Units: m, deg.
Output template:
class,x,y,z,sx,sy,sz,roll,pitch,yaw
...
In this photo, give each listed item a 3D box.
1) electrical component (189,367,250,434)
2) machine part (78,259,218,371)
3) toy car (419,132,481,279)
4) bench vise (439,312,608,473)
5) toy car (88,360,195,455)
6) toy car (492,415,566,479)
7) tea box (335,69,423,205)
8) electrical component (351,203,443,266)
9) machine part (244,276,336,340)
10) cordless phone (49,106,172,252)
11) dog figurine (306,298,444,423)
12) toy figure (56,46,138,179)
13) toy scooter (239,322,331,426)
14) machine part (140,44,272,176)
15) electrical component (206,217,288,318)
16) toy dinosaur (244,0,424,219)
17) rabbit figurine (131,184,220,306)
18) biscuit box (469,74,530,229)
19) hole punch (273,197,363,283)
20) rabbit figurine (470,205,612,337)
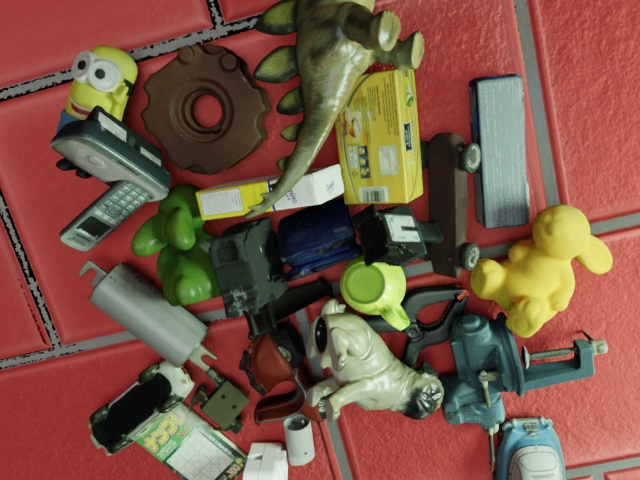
class,x,y,z,sx,sy,sz,roll,pitch,yaw
electrical component,-0.160,0.262,0.859,0.102,0.045,0.078,38,74,-9
machine part,-0.255,0.112,0.808,0.243,0.079,0.079,40,102,-6
toy car,0.179,-0.047,0.744,0.089,0.053,0.202,9,111,44
bench vise,0.290,0.194,0.781,0.241,0.129,0.223,-13,105,10
toy car,-0.288,0.265,0.855,0.202,0.056,0.073,-40,80,12
toy car,0.331,0.359,0.825,0.109,0.103,0.161,-3,105,3
tea box,0.077,-0.136,0.719,0.098,0.068,0.169,2,105,29
electrical component,0.105,-0.007,0.708,0.048,0.119,0.075,-34,67,43
machine part,-0.047,0.095,0.793,0.139,0.084,0.039,-21,126,0
cordless phone,-0.306,-0.069,0.710,0.184,0.089,0.146,-39,134,14
dog figurine,0.087,0.170,0.769,0.190,0.121,0.172,1,100,-21
toy figure,-0.310,-0.177,0.740,0.082,0.089,0.180,17,114,-17
toy scooter,-0.066,0.221,0.828,0.135,0.075,0.183,-29,105,10
machine part,-0.157,-0.177,0.743,0.179,0.056,0.179,1,105,3
electrical component,-0.094,0.032,0.749,0.058,0.134,0.114,-8,103,19
toy dinosaur,0.020,-0.244,0.645,0.199,0.105,0.471,8,76,35
rabbit figurine,-0.194,0.004,0.755,0.121,0.159,0.170,-14,88,16
biscuit box,0.244,-0.120,0.734,0.063,0.059,0.202,-6,104,4
hole punch,-0.002,-0.002,0.752,0.142,0.116,0.092,-17,95,6
rabbit figurine,0.311,0.028,0.718,0.162,0.122,0.173,-8,130,-20
